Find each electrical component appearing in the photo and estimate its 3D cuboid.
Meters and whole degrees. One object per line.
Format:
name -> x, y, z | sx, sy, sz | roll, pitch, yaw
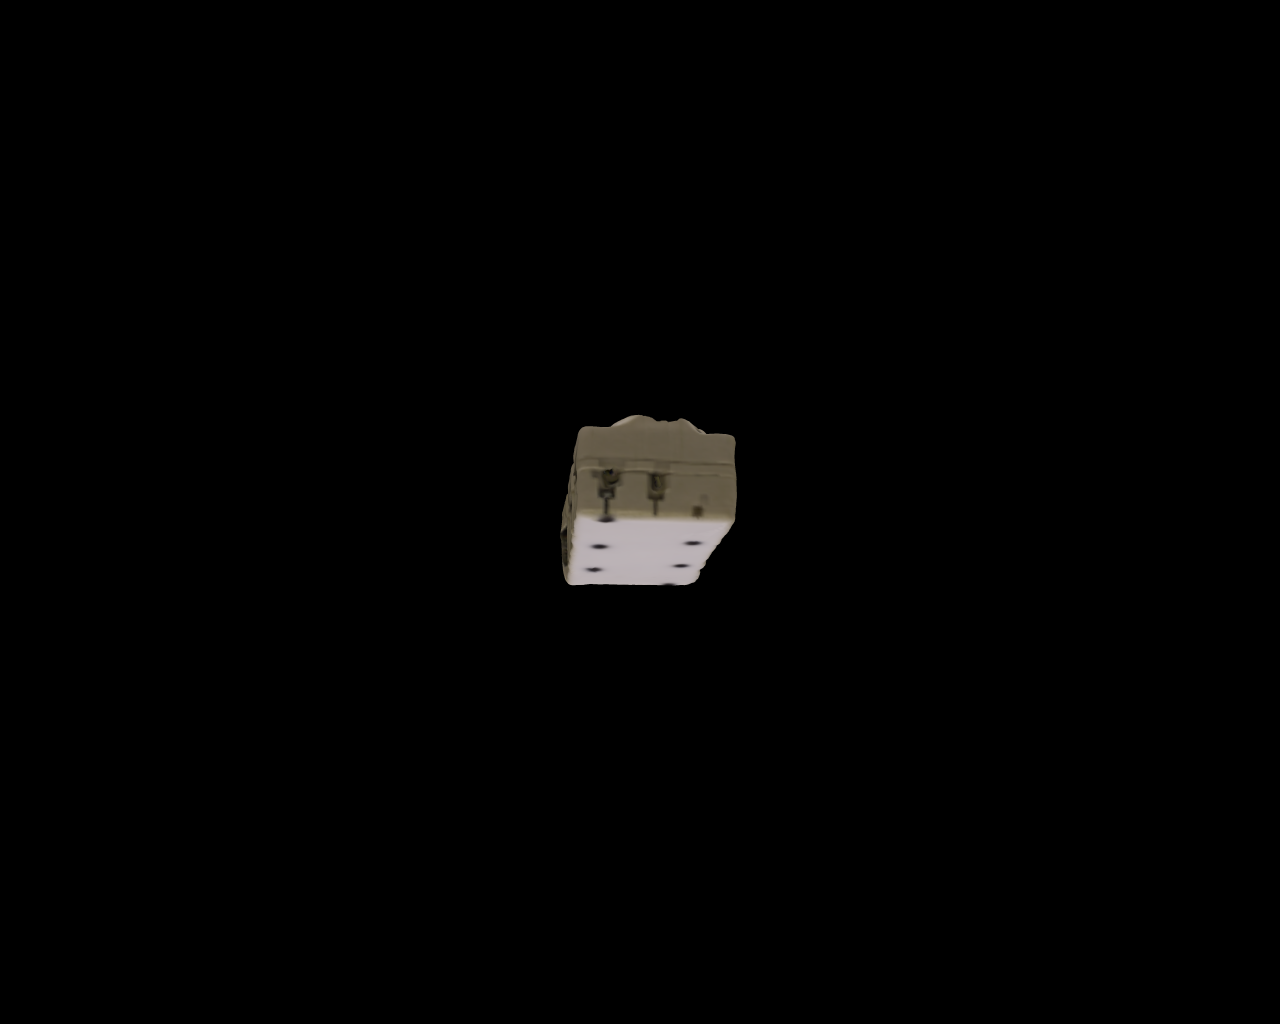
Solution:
electrical component -> 0.001, -0.003, 0.650 | 0.089, 0.062, 0.150 | 2, -18, -7
